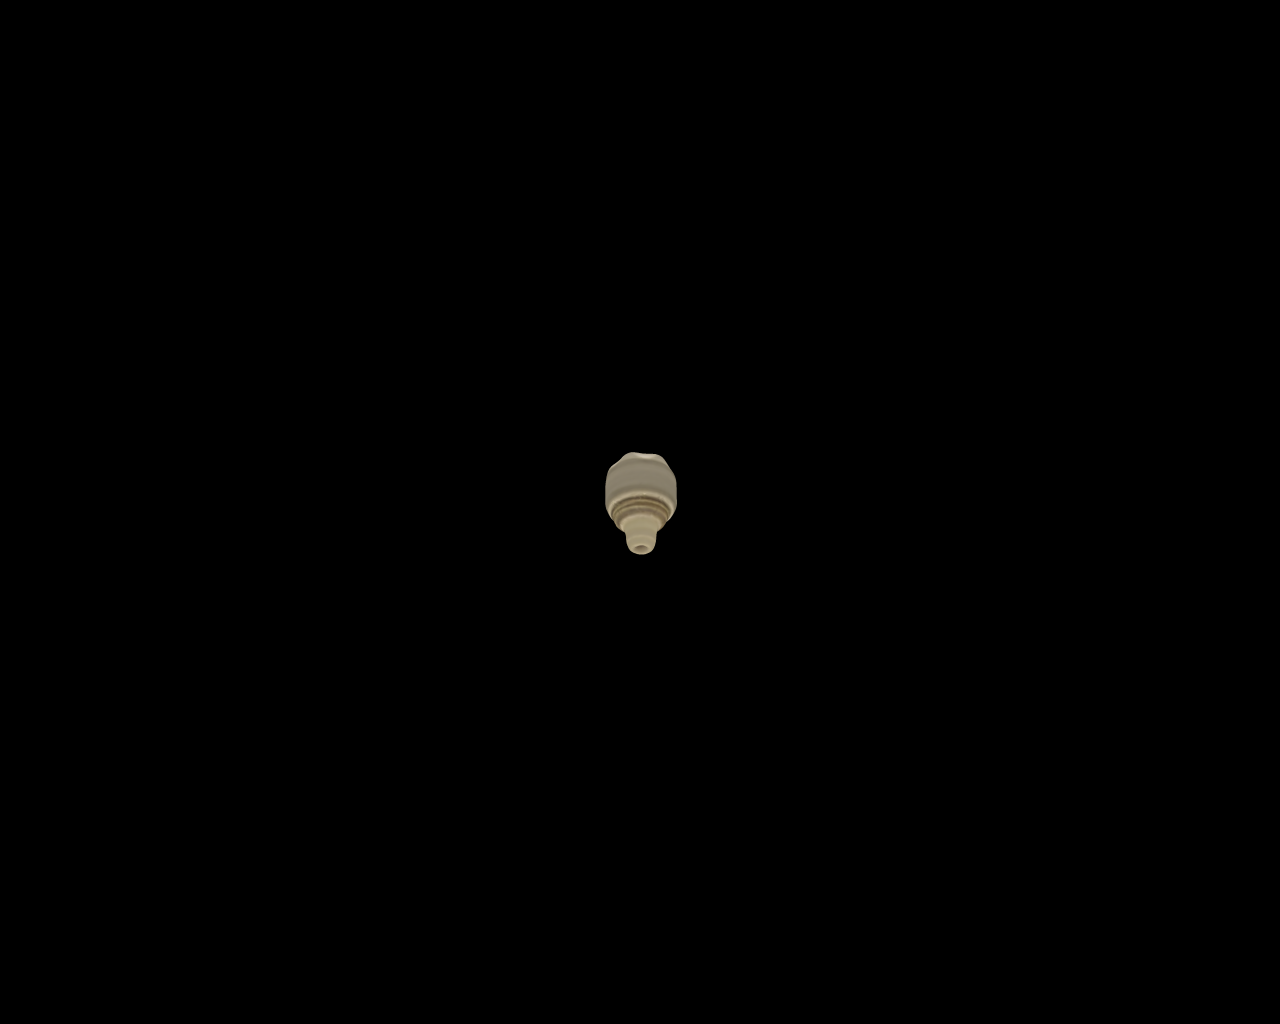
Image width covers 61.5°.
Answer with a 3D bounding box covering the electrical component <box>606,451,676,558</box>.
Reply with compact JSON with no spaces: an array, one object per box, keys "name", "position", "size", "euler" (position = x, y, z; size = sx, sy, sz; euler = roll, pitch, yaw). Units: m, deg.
[{"name":"electrical component","position":[0.001,-0.003,0.650],"size":[0.043,0.062,0.043],"euler":[0,-34,0]}]
